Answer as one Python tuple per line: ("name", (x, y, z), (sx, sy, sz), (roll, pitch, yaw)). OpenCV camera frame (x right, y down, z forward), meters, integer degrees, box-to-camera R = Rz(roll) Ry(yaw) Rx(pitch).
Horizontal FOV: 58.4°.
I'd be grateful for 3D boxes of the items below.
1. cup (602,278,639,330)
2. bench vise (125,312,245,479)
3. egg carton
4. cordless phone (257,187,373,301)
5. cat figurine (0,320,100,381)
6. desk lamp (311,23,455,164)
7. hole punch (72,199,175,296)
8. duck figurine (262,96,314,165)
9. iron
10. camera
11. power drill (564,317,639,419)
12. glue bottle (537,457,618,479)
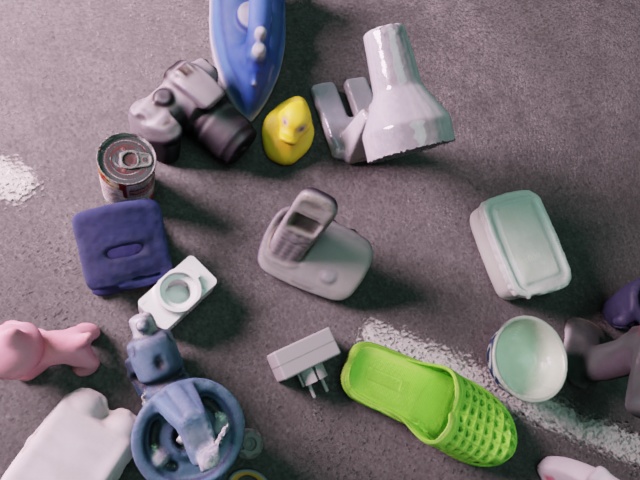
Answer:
("cup", (0.484, 0.114, 0.898), (0.118, 0.094, 0.091), (-20, 80, -22))
("bench vise", (-0.160, 0.179, 0.604), (0.122, 0.219, 0.207), (-42, 88, -24))
("egg carton", (-0.272, 0.245, 0.630), (0.107, 0.069, 0.150), (32, 66, -5))
("cordless phone", (0.007, 0.003, 0.732), (0.148, 0.184, 0.094), (21, 68, -10))
("cat figurine", (-0.312, 0.119, 0.631), (0.128, 0.117, 0.067), (-5, 74, -19))
("desk lamp", (0.082, -0.183, 0.800), (0.118, 0.213, 0.203), (-15, 78, -21))
("hole punch", (-0.238, 0.010, 0.704), (0.109, 0.091, 0.101), (-14, 77, -21))
("duck figurine", (-0.039, -0.170, 0.827), (0.077, 0.086, 0.104), (20, 68, -10))
("iron", (-0.094, -0.315, 0.826), (0.119, 0.141, 0.258), (1, 73, -17))
("camera", (-0.163, -0.163, 0.777), (0.137, 0.100, 0.143), (41, 66, -1))
("power drill", (0.443, 0.142, 0.814), (0.076, 0.208, 0.230), (22, 68, -9))
("glue bottle", (0.362, 0.326, 0.749), (0.037, 0.173, 0.078), (-33, 85, -24))
